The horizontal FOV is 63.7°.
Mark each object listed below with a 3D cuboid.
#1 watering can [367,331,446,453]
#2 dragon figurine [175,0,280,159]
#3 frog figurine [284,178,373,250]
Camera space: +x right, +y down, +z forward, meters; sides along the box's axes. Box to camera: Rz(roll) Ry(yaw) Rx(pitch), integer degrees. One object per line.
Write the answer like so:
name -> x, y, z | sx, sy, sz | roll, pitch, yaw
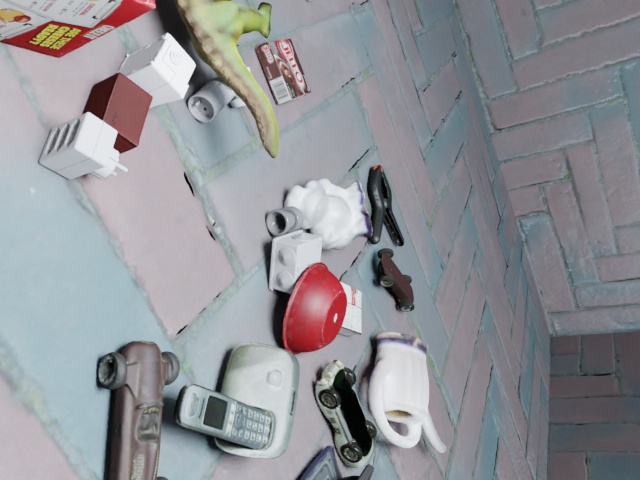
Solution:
watering can -> 0.191, 0.329, 1.104 | 0.342, 0.103, 0.229 | 41, 46, -45
dragon figurine -> -0.174, -0.309, 0.681 | 0.242, 0.121, 0.417 | 12, 52, -52
frog figurine -> 0.003, -0.049, 0.965 | 0.160, 0.122, 0.137 | -1, 89, -23
